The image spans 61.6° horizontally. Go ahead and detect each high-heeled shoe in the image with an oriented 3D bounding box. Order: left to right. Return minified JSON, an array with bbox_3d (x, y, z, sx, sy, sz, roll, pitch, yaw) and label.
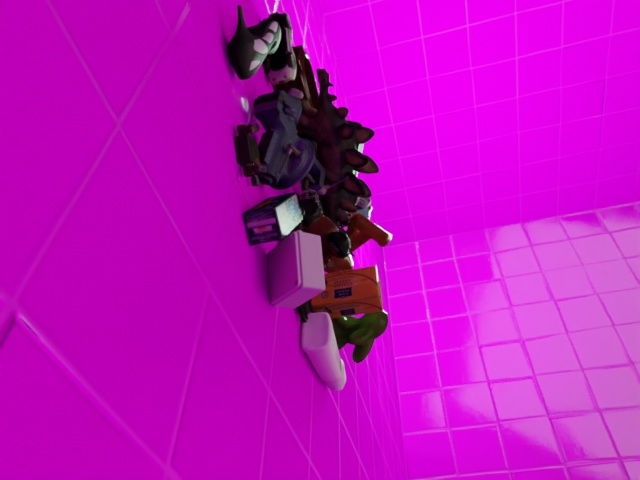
[{"bbox_3d":[-0.122,-0.368,1.085,0.248,0.086,0.145,-6,89,-76],"label":"high-heeled shoe"}]

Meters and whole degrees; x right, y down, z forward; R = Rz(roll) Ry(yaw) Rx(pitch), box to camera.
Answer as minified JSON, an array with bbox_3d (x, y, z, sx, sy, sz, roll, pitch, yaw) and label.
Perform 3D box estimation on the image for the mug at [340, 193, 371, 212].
[{"bbox_3d":[0.080,-0.119,1.353,0.107,0.110,0.080,-48,158,-64],"label":"mug"}]

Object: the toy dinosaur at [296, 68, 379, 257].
[{"bbox_3d":[0.027,-0.160,1.216,0.105,0.199,0.470,-51,150,-42],"label":"toy dinosaur"}]

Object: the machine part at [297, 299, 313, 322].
[{"bbox_3d":[-0.034,0.110,1.175,0.139,0.039,0.084,-79,151,-59],"label":"machine part"}]

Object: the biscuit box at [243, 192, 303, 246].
[{"bbox_3d":[-0.083,-0.043,0.998,0.203,0.063,0.059,-57,135,-76],"label":"biscuit box"}]

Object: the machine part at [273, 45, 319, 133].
[{"bbox_3d":[-0.059,-0.397,1.425,0.201,0.087,0.201,-85,160,-55],"label":"machine part"}]

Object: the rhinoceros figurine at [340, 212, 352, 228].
[{"bbox_3d":[0.031,-0.067,1.502,0.190,0.112,0.073,2,75,-71],"label":"rhinoceros figurine"}]

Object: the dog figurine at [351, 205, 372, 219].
[{"bbox_3d":[0.064,-0.155,1.615,0.108,0.192,0.219,-75,169,-53],"label":"dog figurine"}]

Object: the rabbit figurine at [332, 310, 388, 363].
[{"bbox_3d":[0.086,0.216,1.340,0.159,0.170,0.121,-86,161,-56],"label":"rabbit figurine"}]

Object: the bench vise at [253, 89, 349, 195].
[{"bbox_3d":[-0.052,-0.181,1.093,0.240,0.129,0.224,42,43,-45],"label":"bench vise"}]

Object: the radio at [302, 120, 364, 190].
[{"bbox_3d":[0.042,-0.217,1.481,0.073,0.131,0.229,54,47,-71],"label":"radio"}]

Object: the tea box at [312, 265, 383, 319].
[{"bbox_3d":[0.062,0.129,1.304,0.098,0.170,0.068,-91,167,-46],"label":"tea box"}]

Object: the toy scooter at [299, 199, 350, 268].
[{"bbox_3d":[-0.003,-0.004,1.241,0.184,0.075,0.135,43,-27,26],"label":"toy scooter"}]

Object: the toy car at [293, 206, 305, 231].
[{"bbox_3d":[-0.055,0.017,1.110,0.089,0.053,0.202,91,-5,-53],"label":"toy car"}]

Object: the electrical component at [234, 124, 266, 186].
[{"bbox_3d":[-0.121,-0.154,0.954,0.078,0.045,0.102,42,38,-71],"label":"electrical component"}]

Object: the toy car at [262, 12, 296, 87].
[{"bbox_3d":[-0.101,-0.466,1.300,0.056,0.074,0.202,47,33,-65],"label":"toy car"}]

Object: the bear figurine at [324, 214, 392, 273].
[{"bbox_3d":[0.089,0.031,1.463,0.196,0.132,0.120,-56,169,2],"label":"bear figurine"}]
